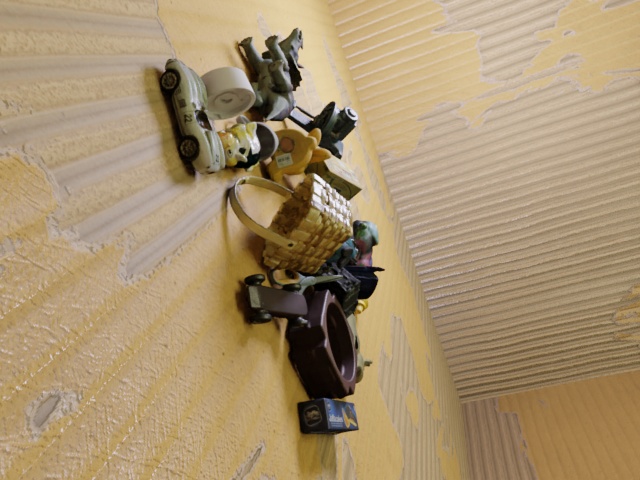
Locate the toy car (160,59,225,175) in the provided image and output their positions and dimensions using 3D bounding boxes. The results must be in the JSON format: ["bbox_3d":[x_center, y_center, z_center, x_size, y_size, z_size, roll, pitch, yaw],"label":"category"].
[{"bbox_3d":[-0.213,-0.208,0.907,0.073,0.056,0.201,-10,85,-74],"label":"toy car"}]

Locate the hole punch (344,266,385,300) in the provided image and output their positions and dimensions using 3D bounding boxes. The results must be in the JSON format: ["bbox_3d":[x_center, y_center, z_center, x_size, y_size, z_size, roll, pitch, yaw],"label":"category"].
[{"bbox_3d":[0.093,0.112,1.443,0.116,0.142,0.092,141,-47,-75],"label":"hole punch"}]

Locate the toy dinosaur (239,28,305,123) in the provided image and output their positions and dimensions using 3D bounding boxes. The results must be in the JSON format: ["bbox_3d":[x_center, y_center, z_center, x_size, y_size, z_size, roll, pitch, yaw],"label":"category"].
[{"bbox_3d":[-0.110,-0.373,1.327,0.192,0.131,0.405,52,32,-51],"label":"toy dinosaur"}]

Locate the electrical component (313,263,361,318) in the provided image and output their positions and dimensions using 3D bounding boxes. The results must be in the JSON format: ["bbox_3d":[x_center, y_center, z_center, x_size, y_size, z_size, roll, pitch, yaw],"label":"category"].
[{"bbox_3d":[0.029,0.110,1.276,0.058,0.134,0.114,-35,145,-31],"label":"electrical component"}]

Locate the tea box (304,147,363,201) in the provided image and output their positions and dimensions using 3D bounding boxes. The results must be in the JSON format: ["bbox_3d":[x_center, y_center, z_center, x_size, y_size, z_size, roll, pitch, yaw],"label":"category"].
[{"bbox_3d":[0.029,-0.170,1.420,0.169,0.068,0.098,20,36,-52],"label":"tea box"}]

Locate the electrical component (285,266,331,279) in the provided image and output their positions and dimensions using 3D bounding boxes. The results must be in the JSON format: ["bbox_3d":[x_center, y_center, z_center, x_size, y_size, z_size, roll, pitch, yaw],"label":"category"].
[{"bbox_3d":[-0.025,0.068,1.196,0.063,0.094,0.021,47,34,-59],"label":"electrical component"}]

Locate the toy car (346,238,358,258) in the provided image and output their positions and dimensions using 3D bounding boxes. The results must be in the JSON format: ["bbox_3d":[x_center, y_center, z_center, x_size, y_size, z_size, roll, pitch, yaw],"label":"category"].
[{"bbox_3d":[0.016,0.014,1.337,0.161,0.109,0.103,48,31,-19],"label":"toy car"}]

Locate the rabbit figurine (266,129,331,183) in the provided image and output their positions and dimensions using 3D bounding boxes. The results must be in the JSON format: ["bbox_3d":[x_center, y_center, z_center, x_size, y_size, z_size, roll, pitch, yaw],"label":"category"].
[{"bbox_3d":[-0.063,-0.210,1.299,0.122,0.162,0.173,64,-4,9],"label":"rabbit figurine"}]

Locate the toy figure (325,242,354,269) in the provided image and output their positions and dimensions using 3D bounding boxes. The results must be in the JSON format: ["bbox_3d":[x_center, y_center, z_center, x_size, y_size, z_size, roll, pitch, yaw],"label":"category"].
[{"bbox_3d":[-0.004,0.000,1.240,0.180,0.082,0.089,32,-1,24],"label":"toy figure"}]

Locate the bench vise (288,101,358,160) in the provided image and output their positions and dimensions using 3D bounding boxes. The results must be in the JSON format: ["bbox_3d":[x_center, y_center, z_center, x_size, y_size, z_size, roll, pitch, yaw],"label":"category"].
[{"bbox_3d":[-0.017,-0.325,1.539,0.240,0.223,0.129,29,55,-22],"label":"bench vise"}]

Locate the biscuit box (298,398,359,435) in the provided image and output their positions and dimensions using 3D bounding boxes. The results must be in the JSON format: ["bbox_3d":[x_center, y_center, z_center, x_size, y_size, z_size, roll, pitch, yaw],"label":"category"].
[{"bbox_3d":[0.021,0.367,1.115,0.202,0.059,0.063,41,36,-61],"label":"biscuit box"}]

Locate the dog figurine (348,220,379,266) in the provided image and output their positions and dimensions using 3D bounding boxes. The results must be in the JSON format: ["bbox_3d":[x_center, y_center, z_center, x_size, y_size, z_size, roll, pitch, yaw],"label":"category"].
[{"bbox_3d":[0.109,0.068,1.566,0.219,0.108,0.191,-84,-170,-52],"label":"dog figurine"}]

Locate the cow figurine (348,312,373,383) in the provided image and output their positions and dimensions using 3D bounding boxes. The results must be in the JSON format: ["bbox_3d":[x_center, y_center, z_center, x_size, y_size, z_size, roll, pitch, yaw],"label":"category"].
[{"bbox_3d":[0.066,0.261,1.343,0.127,0.086,0.195,28,47,-60],"label":"cow figurine"}]

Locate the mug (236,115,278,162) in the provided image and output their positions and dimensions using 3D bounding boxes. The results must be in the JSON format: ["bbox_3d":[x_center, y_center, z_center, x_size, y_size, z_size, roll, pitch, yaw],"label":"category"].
[{"bbox_3d":[-0.138,-0.220,1.159,0.109,0.081,0.107,45,11,-5],"label":"mug"}]

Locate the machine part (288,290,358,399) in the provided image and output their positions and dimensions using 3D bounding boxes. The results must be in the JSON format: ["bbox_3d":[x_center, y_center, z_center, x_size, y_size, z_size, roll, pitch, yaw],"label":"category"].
[{"bbox_3d":[0.009,0.229,1.168,0.201,0.087,0.200,-74,144,-60],"label":"machine part"}]

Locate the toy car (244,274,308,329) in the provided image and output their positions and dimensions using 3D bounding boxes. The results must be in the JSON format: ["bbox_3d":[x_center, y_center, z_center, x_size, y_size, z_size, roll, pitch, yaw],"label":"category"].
[{"bbox_3d":[-0.085,0.118,1.011,0.202,0.053,0.089,20,57,-60],"label":"toy car"}]

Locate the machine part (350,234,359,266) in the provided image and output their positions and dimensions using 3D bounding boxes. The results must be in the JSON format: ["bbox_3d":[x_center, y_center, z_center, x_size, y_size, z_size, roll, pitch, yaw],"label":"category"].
[{"bbox_3d":[0.079,-0.003,1.477,0.084,0.039,0.139,30,48,-61],"label":"machine part"}]

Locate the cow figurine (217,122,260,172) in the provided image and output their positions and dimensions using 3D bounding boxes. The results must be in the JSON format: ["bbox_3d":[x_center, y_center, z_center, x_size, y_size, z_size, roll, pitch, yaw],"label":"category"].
[{"bbox_3d":[-0.163,-0.170,1.030,0.167,0.068,0.098,-57,135,-68],"label":"cow figurine"}]
